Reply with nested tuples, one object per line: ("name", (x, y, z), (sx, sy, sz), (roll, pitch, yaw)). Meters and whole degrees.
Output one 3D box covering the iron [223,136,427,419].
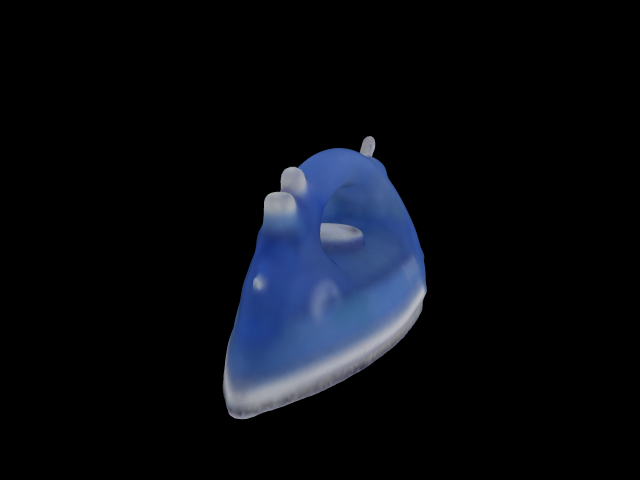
("iron", (0.004, 0.001, 0.400), (0.118, 0.141, 0.259), (4, 12, 20))
